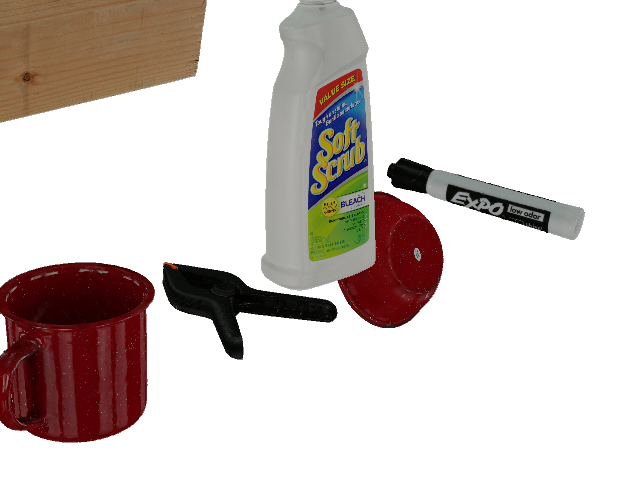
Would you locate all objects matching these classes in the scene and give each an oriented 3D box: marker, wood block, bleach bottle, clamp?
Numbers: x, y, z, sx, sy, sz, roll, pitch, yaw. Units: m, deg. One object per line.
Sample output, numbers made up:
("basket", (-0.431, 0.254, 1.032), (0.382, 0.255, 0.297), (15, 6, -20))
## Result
("marker", (0.095, -0.026, 0.629), (0.121, 0.020, 0.020), (19, 8, 26))
("wood block", (-0.202, -0.166, 0.837), (0.205, 0.091, 0.090), (-20, 51, -34))
("bleach bottle", (-0.005, -0.091, 0.889), (0.102, 0.251, 0.068), (-17, 26, -32))
("clamp", (-0.109, 0.072, 1.194), (0.210, 0.036, 0.164), (18, 23, 29))

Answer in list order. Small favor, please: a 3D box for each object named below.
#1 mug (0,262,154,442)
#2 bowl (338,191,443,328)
("mug", (-0.152, 0.072, 0.637), (0.093, 0.081, 0.117), (11, 24, 21))
("bowl", (0.091, 0.019, 1.229), (0.161, 0.162, 0.055), (0, -8, -42))
